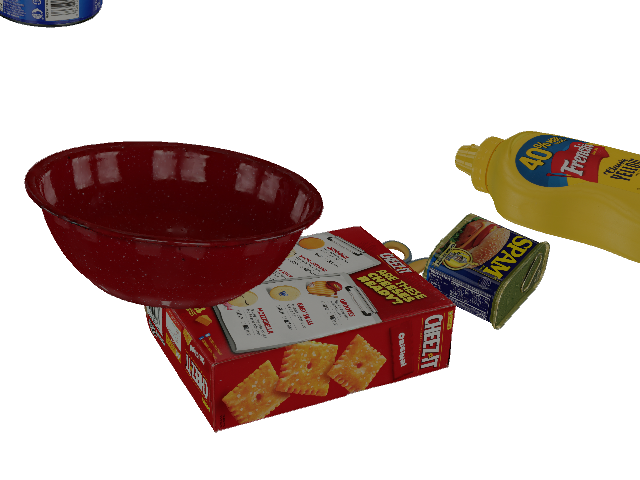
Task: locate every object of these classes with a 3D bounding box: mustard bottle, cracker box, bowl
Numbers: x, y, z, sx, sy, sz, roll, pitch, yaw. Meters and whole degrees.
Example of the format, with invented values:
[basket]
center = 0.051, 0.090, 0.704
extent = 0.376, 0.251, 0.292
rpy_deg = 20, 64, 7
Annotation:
[mustard bottle]
center = 0.179, -0.035, 0.736
extent = 0.192, 0.058, 0.096
rpy_deg = 19, 38, 34
[cracker box]
center = -0.021, 0.067, 0.895
extent = 0.213, 0.072, 0.164
rpy_deg = -11, 30, -25
[bowl]
center = -0.081, -0.006, 0.591
extent = 0.162, 0.055, 0.162
rpy_deg = 7, 21, -3

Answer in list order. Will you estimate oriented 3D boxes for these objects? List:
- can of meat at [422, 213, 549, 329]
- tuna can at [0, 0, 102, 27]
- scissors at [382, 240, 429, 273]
[can of meat]
center = 0.158, 0.026, 1.023
extent = 0.084, 0.057, 0.101
rpy_deg = 26, 45, 27
[tuna can]
center = -0.207, -0.194, 0.806
extent = 0.086, 0.034, 0.086
rpy_deg = 6, 36, -4
[scissors]
center = 0.070, 0.040, 1.287
extent = 0.201, 0.016, 0.096
rpy_deg = -10, 42, -42
